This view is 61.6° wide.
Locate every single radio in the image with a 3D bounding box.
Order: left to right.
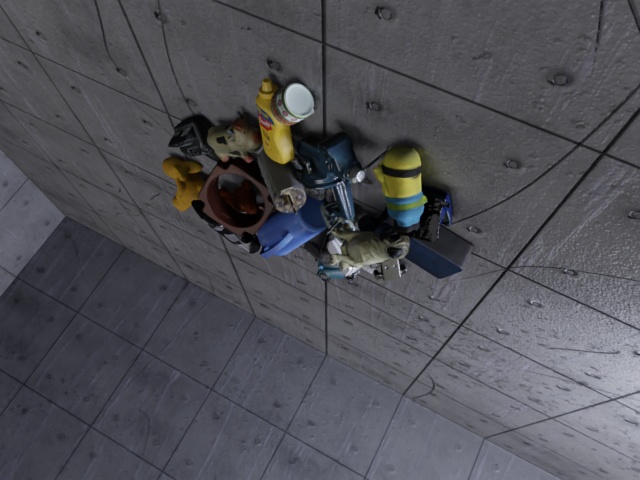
[{"bbox_3d":[0.246,0.002,1.328,0.230,0.073,0.131,32,160,-1],"label":"radio"}]

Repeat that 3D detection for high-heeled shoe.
[{"bbox_3d":[-0.290,-0.041,1.662,0.249,0.086,0.145,33,159,-7],"label":"high-heeled shoe"}]

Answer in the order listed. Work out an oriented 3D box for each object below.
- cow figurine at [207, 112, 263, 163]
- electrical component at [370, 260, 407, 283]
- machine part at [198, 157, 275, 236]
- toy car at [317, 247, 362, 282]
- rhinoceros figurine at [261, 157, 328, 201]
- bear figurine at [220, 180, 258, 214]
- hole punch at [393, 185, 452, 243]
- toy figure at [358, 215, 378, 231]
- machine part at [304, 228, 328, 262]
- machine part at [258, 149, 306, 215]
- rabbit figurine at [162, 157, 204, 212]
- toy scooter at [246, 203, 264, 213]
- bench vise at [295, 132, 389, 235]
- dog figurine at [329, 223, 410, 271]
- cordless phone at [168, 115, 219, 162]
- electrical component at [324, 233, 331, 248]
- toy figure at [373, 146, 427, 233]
[{"bbox_3d":[-0.211,-0.255,1.341,0.195,0.085,0.127,10,157,44],"label":"cow figurine"},{"bbox_3d":[0.199,0.087,1.561,0.045,0.102,0.078,-122,15,-78],"label":"electrical component"},{"bbox_3d":[-0.225,-0.127,1.518,0.201,0.087,0.201,35,124,-6],"label":"machine part"},{"bbox_3d":[0.055,0.064,1.679,0.162,0.109,0.102,-1,127,39],"label":"toy car"},{"bbox_3d":[-0.067,-0.161,1.382,0.191,0.073,0.112,20,168,20],"label":"rhinoceros figurine"},{"bbox_3d":[-0.267,-0.123,1.700,0.196,0.132,0.120,-18,97,26],"label":"bear figurine"},{"bbox_3d":[0.231,-0.070,1.189,0.142,0.092,0.115,20,125,32],"label":"hole punch"},{"bbox_3d":[0.161,-0.008,1.434,0.058,0.064,0.154,-31,130,23],"label":"toy figure"},{"bbox_3d":[-0.003,-0.005,1.589,0.084,0.039,0.138,52,133,25],"label":"machine part"},{"bbox_3d":[-0.091,-0.144,1.254,0.079,0.079,0.243,55,-173,-47],"label":"machine part"},{"bbox_3d":[-0.446,-0.197,1.741,0.173,0.122,0.162,53,152,-6],"label":"rabbit figurine"},{"bbox_3d":[-0.156,-0.062,1.711,0.184,0.075,0.135,35,158,2],"label":"toy scooter"},{"bbox_3d":[0.040,-0.132,1.200,0.224,0.129,0.240,22,141,41],"label":"bench vise"},{"bbox_3d":[0.136,0.021,1.305,0.191,0.121,0.172,2,-176,23],"label":"dog figurine"},{"bbox_3d":[-0.310,-0.258,1.493,0.184,0.088,0.147,31,161,-35],"label":"cordless phone"},{"bbox_3d":[-0.014,0.000,1.695,0.075,0.048,0.119,30,157,2],"label":"electrical component"},{"bbox_3d":[0.174,-0.105,1.103,0.089,0.082,0.180,-2,110,34],"label":"toy figure"}]
